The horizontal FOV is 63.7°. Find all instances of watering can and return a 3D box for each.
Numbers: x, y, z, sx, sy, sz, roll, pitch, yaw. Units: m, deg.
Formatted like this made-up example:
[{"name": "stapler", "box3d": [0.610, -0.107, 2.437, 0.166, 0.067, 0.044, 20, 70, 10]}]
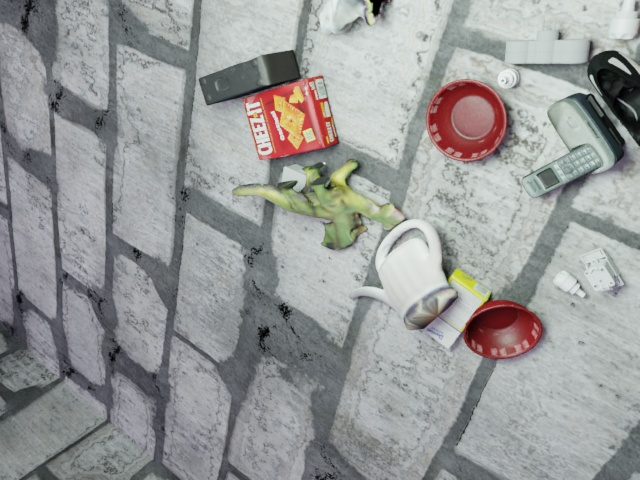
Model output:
[{"name": "watering can", "box3d": [0.188, 0.109, 1.194, 0.340, 0.104, 0.229, -58, 47, 42]}]

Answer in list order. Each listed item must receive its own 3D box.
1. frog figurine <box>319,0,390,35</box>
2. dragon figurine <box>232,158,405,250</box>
[{"name": "frog figurine", "box3d": [0.052, -0.493, 1.058, 0.160, 0.122, 0.138, 8, 81, 41]}, {"name": "dragon figurine", "box3d": [0.004, -0.063, 1.243, 0.409, 0.125, 0.238, -5, 125, 27]}]
